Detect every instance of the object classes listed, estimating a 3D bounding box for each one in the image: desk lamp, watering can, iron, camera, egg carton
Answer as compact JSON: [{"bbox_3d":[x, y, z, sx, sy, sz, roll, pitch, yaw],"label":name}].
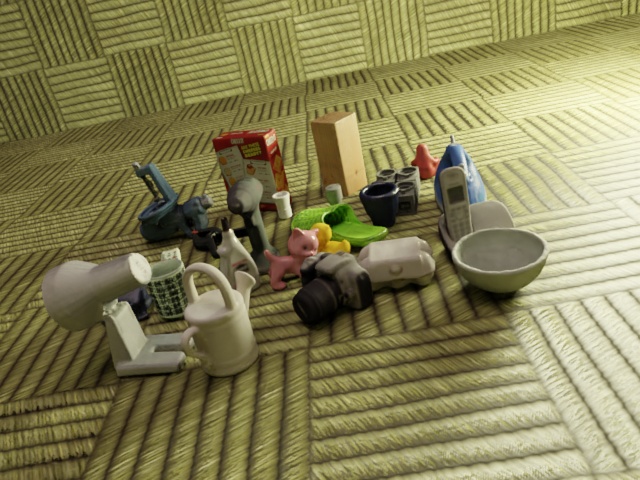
[{"bbox_3d":[-0.350,0.125,1.002,0.203,0.214,0.118,-7,27,11],"label":"desk lamp"},{"bbox_3d":[-0.171,0.118,0.959,0.100,0.194,0.173,-6,27,13],"label":"watering can"},{"bbox_3d":[0.324,-0.143,1.323,0.118,0.142,0.258,-8,26,9],"label":"iron"},{"bbox_3d":[0.005,0.083,1.058,0.137,0.101,0.142,-31,32,-33],"label":"camera"},{"bbox_3d":[0.145,0.047,1.104,0.150,0.069,0.107,-8,26,9],"label":"egg carton"}]

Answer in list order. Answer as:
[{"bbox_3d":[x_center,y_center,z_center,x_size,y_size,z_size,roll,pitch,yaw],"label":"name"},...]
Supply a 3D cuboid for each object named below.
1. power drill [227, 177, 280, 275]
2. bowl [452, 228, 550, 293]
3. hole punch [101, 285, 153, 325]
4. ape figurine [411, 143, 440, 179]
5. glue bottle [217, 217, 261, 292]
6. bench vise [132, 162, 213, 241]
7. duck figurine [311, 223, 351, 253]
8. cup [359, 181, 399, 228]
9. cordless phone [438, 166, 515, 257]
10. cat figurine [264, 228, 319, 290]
[{"bbox_3d":[-0.146,-0.035,1.238,0.075,0.209,0.229,-11,26,2],"label":"power drill"},{"bbox_3d":[0.322,0.046,1.023,0.167,0.075,0.167,-10,26,5],"label":"bowl"},{"bbox_3d":[-0.407,0.113,1.189,0.108,0.091,0.101,-8,26,8],"label":"hole punch"},{"bbox_3d":[0.281,-0.217,1.545,0.077,0.092,0.076,3,30,28],"label":"ape figurine"},{"bbox_3d":[-0.173,0.032,1.155,0.078,0.173,0.037,-30,31,-31],"label":"glue bottle"},{"bbox_3d":[-0.387,-0.112,1.482,0.207,0.220,0.121,-16,26,-7],"label":"bench vise"},{"bbox_3d":[0.011,0.004,1.229,0.104,0.086,0.077,-4,28,17],"label":"duck figurine"},{"bbox_3d":[0.140,-0.081,1.333,0.091,0.095,0.117,-12,26,0],"label":"cup"},{"bbox_3d":[0.302,-0.062,1.122,0.147,0.185,0.094,-17,27,-9],"label":"cordless phone"},{"bbox_3d":[-0.053,0.027,1.177,0.128,0.118,0.067,-17,27,-8],"label":"cat figurine"}]
